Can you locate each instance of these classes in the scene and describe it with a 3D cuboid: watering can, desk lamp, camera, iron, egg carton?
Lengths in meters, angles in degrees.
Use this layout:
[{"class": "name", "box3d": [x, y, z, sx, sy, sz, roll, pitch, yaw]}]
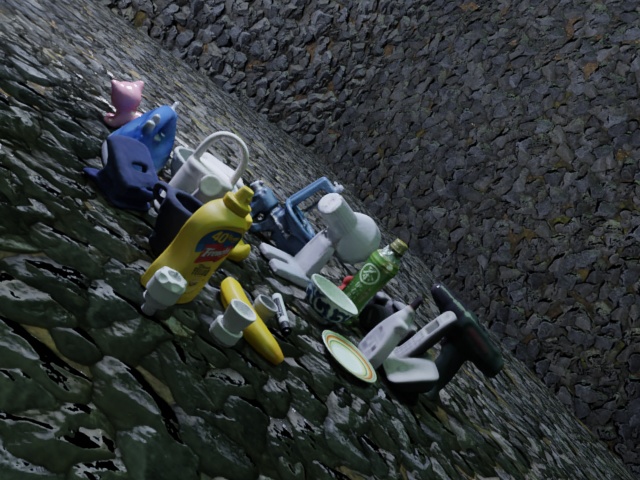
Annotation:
[{"class": "watering can", "box3d": [-0.205, -0.109, 1.052, 0.101, 0.194, 0.172, 31, 15, -41]}, {"class": "desk lamp", "box3d": [0.012, 0.005, 1.282, 0.204, 0.213, 0.117, 29, 16, -47]}, {"class": "camera", "box3d": [0.151, 0.179, 1.361, 0.137, 0.100, 0.142, 28, 17, -48]}, {"class": "iron", "box3d": [-0.338, -0.206, 1.125, 0.119, 0.141, 0.258, 37, 12, -15]}, {"class": "egg carton", "box3d": [-0.248, -0.145, 1.371, 0.151, 0.069, 0.107, 34, 13, -29]}]

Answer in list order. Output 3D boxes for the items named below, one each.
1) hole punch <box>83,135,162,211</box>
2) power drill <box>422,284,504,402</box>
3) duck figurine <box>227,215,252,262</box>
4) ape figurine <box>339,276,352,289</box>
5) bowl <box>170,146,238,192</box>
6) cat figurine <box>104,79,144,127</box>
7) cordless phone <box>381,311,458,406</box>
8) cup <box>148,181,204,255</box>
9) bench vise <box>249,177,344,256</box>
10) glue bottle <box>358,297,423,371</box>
[{"class": "hole punch", "box3d": [-0.316, -0.111, 0.961, 0.101, 0.091, 0.109, 44, 12, 15]}, {"class": "power drill", "box3d": [0.278, 0.241, 1.267, 0.229, 0.208, 0.076, 42, 11, 7]}, {"class": "duck figurine", "box3d": [-0.165, -0.017, 1.113, 0.104, 0.086, 0.078, 45, 12, 21]}, {"class": "ape figurine", "box3d": [0.101, 0.116, 1.461, 0.076, 0.092, 0.077, 36, 12, -22]}, {"class": "bowl", "box3d": [-0.259, -0.121, 1.228, 0.168, 0.074, 0.167, 39, 11, -9]}, {"class": "cat figurine", "box3d": [-0.415, -0.294, 1.265, 0.128, 0.117, 0.067, 36, 12, -24]}, {"class": "cordless phone", "box3d": [0.214, 0.228, 1.166, 0.094, 0.185, 0.147, 38, 12, -15]}, {"class": "cup", "box3d": [-0.234, -0.027, 0.900, 0.117, 0.095, 0.092, 42, 11, 5]}, {"class": "bench vise", "box3d": [-0.062, -0.079, 1.341, 0.208, 0.219, 0.121, 36, 12, -20]}, {"class": "glue bottle", "box3d": [0.148, 0.181, 1.157, 0.037, 0.173, 0.078, 36, 12, -20]}]
